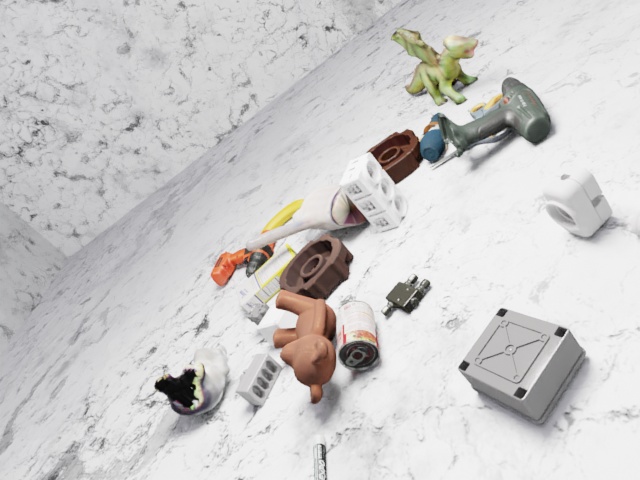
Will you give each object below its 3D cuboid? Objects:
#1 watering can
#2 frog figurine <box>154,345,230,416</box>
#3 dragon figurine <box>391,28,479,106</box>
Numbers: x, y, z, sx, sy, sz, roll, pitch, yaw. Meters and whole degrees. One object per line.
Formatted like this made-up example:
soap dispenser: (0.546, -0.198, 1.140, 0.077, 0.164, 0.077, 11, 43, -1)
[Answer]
watering can: (0.004, -0.062, 1.225, 0.352, 0.103, 0.223, -34, 17, -32)
frog figurine: (-0.244, 0.292, 1.078, 0.136, 0.123, 0.159, -45, -12, 12)
dragon figurine: (0.288, -0.485, 1.400, 0.123, 0.239, 0.413, -50, 28, -8)
